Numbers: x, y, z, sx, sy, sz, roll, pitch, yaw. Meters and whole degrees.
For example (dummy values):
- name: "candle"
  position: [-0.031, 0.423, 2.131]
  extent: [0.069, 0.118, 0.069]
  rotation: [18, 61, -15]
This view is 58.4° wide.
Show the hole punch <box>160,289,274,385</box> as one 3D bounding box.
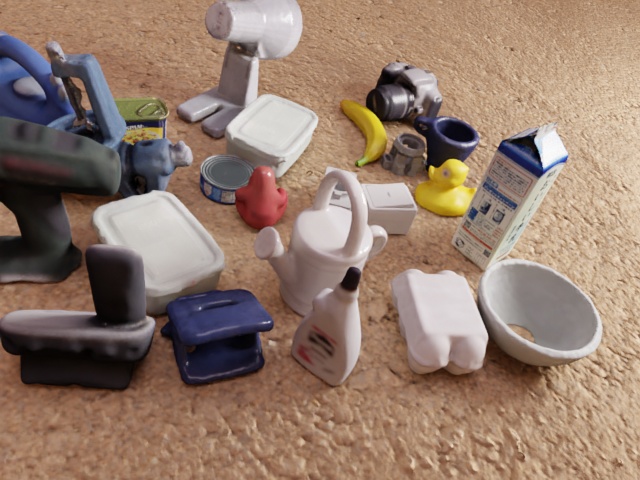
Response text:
- name: "hole punch"
  position: [-0.117, 0.094, 0.645]
  extent: [0.109, 0.091, 0.101]
  rotation: [-8, 48, -25]

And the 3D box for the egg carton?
- name: "egg carton"
  position: [0.150, 0.103, 0.736]
  extent: [0.107, 0.069, 0.150]
  rotation: [3, 44, -14]

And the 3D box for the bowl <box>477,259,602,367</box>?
- name: "bowl"
  position: [0.280, 0.109, 0.768]
  extent: [0.167, 0.075, 0.167]
  rotation: [9, 43, -8]

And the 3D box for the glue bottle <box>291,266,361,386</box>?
- name: "glue bottle"
  position: [0.017, 0.089, 0.632]
  extent: [0.078, 0.173, 0.037]
  rotation: [31, 44, 15]

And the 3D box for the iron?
- name: "iron"
  position: [-0.417, -0.220, 0.843]
  extent: [0.257, 0.141, 0.119]
  rotation: [32, 45, 17]

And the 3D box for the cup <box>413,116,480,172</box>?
- name: "cup"
  position: [0.211, -0.163, 1.016]
  extent: [0.117, 0.095, 0.092]
  rotation: [25, 43, 10]

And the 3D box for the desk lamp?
- name: "desk lamp"
  position: [-0.134, -0.313, 0.978]
  extent: [0.117, 0.213, 0.204]
  rotation: [31, 44, 15]

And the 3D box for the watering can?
- name: "watering can"
  position: [0.007, 0.004, 0.703]
  extent: [0.100, 0.194, 0.173]
  rotation: [39, 47, 23]

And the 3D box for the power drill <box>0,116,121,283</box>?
- name: "power drill"
  position: [-0.341, -0.047, 0.635]
  extent: [0.230, 0.208, 0.075]
  rotation: [-1, 45, -18]

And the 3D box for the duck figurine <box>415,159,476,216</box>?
- name: "duck figurine"
  position: [0.218, -0.093, 0.952]
  extent: [0.104, 0.086, 0.077]
  rotation: [12, 42, -5]

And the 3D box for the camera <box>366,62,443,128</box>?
- name: "camera"
  position: [0.153, -0.293, 1.131]
  extent: [0.137, 0.101, 0.143]
  rotation: [-16, 52, -31]

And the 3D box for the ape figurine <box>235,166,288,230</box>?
- name: "ape figurine"
  position: [-0.083, -0.067, 0.825]
  extent: [0.078, 0.092, 0.076]
  rotation: [11, 43, -6]

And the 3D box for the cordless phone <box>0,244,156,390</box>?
- name: "cordless phone"
  position: [-0.240, 0.062, 0.570]
  extent: [0.148, 0.185, 0.094]
  rotation: [3, 44, -14]

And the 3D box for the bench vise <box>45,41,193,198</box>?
- name: "bench vise"
  position: [-0.279, -0.153, 0.759]
  extent: [0.208, 0.220, 0.121]
  rotation: [-6, 47, -23]
